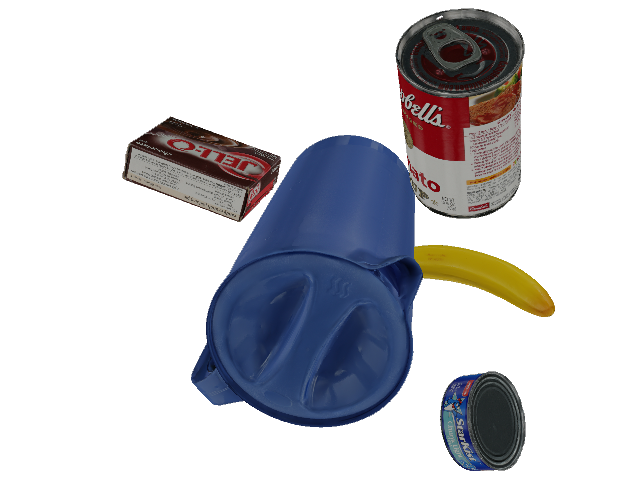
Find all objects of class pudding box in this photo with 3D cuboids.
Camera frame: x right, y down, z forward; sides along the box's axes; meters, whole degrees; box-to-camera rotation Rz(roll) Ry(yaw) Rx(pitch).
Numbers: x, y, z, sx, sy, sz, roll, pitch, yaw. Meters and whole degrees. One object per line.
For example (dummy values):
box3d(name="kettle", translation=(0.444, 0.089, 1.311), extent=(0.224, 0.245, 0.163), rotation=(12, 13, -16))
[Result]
box3d(name="pudding box", translation=(-0.101, -0.063, 0.923), extent=(0.113, 0.039, 0.090), rotation=(19, 24, 9))

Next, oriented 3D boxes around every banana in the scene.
box3d(name="banana", translation=(0.152, 0.038, 1.108), extent=(0.198, 0.069, 0.037), rotation=(10, -41, 24))

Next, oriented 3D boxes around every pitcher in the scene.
box3d(name="pitcher", translation=(-0.001, 0.019, 0.779), extent=(0.149, 0.145, 0.242), rotation=(8, 27, 5))

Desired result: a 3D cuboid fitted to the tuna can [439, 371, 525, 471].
box3d(name="tuna can", translation=(0.143, 0.159, 0.939), extent=(0.034, 0.086, 0.085), rotation=(-14, -10, 41))

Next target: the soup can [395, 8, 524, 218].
box3d(name="soup can", translation=(0.080, -0.070, 0.602), extent=(0.068, 0.068, 0.102), rotation=(0, -39, 10))
